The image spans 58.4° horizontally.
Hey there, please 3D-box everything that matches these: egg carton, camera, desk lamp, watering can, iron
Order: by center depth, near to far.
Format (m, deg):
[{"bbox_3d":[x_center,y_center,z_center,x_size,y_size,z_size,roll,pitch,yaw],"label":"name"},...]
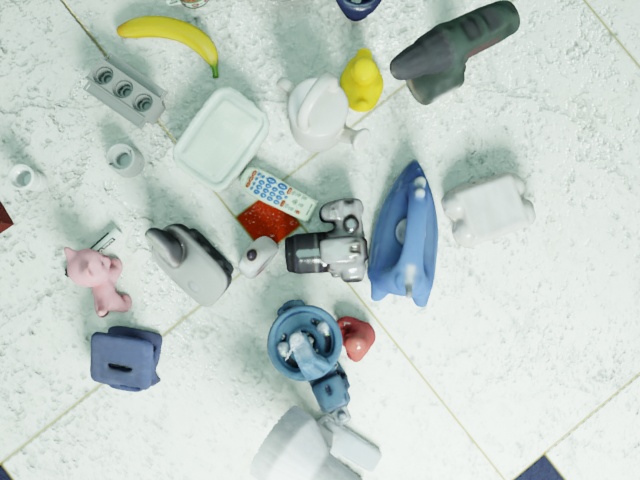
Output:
[{"bbox_3d":[0.002,0.344,0.891,0.203,0.213,0.118,31,87,1],"label":"desk lamp"},{"bbox_3d":[0.004,-0.209,0.930,0.173,0.194,0.101,15,87,0],"label":"watering can"},{"bbox_3d":[0.150,-0.020,0.949,0.118,0.141,0.258,7,87,0],"label":"iron"},{"bbox_3d":[0.009,0.003,0.966,0.137,0.101,0.143,-4,87,-1],"label":"camera"},{"bbox_3d":[0.290,-0.054,0.989,0.150,0.069,0.107,-20,87,-2],"label":"egg carton"}]

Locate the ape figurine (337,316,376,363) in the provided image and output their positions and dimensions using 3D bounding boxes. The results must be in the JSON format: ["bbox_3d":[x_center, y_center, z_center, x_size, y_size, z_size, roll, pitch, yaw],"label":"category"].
[{"bbox_3d":[0.058,0.168,0.962,0.076,0.092,0.078,-3,87,-1],"label":"ape figurine"}]

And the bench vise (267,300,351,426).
[{"bbox_3d":[0.001,0.189,0.896,0.121,0.219,0.207,-45,88,-3],"label":"bench vise"}]

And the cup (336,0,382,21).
[{"bbox_3d":[0.074,-0.433,0.993,0.091,0.095,0.118,44,87,2],"label":"cup"}]

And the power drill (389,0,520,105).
[{"bbox_3d":[0.203,-0.295,0.931,0.229,0.208,0.075,-31,87,-2],"label":"power drill"}]

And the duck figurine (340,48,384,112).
[{"bbox_3d":[0.074,-0.279,0.989,0.077,0.086,0.105,2,87,0],"label":"duck figurine"}]

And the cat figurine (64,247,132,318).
[{"bbox_3d":[-0.372,0.067,0.948,0.067,0.117,0.128,-17,87,-1],"label":"cat figurine"}]

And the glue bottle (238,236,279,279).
[{"bbox_3d":[-0.104,0.028,0.926,0.037,0.173,0.078,37,87,2],"label":"glue bottle"}]

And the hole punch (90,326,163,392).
[{"bbox_3d":[-0.324,0.202,0.955,0.108,0.091,0.101,9,87,0],"label":"hole punch"}]

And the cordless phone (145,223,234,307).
[{"bbox_3d":[-0.216,0.039,0.918,0.147,0.185,0.094,41,87,2],"label":"cordless phone"}]
